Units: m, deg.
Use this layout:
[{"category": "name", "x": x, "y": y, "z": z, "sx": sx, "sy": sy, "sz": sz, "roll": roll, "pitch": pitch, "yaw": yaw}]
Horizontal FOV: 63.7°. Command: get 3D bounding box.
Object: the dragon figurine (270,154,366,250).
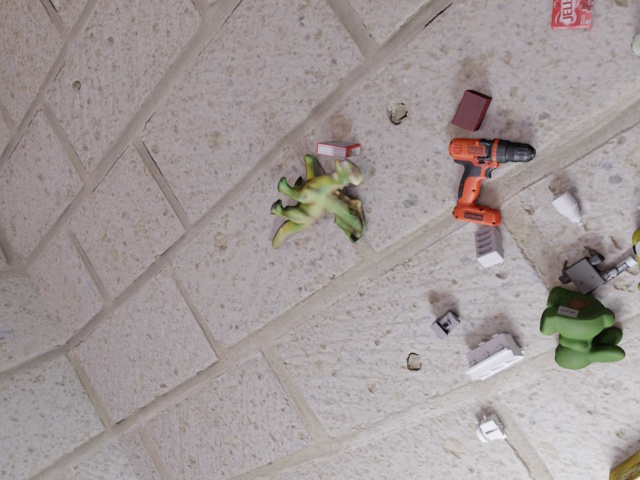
[{"category": "dragon figurine", "x": 0.004, "y": -0.069, "z": 1.363, "sx": 0.244, "sy": 0.124, "sz": 0.400, "roll": 32, "pitch": 134, "yaw": 16}]
